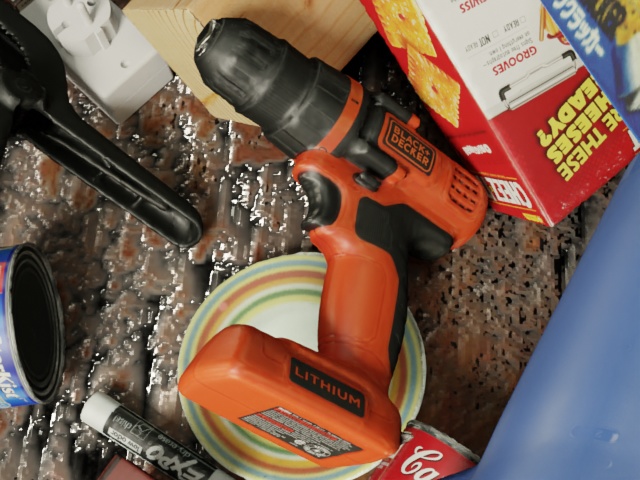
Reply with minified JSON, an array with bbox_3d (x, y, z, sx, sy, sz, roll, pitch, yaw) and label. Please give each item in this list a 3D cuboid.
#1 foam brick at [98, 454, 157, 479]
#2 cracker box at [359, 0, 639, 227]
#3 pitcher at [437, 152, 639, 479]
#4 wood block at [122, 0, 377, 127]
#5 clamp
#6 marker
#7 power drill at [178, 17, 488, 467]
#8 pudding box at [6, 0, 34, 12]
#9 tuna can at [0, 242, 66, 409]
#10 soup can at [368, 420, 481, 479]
[{"bbox_3d":[-0.086,0.145,0.521,0.051,0.053,0.078,31,-15,13],"label":"foam brick"},{"bbox_3d":[0.113,-0.142,0.565,0.164,0.213,0.072,-39,19,-10],"label":"cracker box"},{"bbox_3d":[0.170,0.063,0.479,0.149,0.242,0.145,39,-36,-9],"label":"pitcher"},{"bbox_3d":[0.000,-0.170,0.613,0.090,0.206,0.091,49,-16,-31],"label":"wood block"},{"bbox_3d":[-0.159,-0.068,0.583,0.164,0.210,0.036,0,-36,-48],"label":"clamp"},{"bbox_3d":[-0.073,0.118,0.561,0.121,0.020,0.020,29,8,14],"label":"marker"},{"bbox_3d":[-0.003,0.001,0.519,0.184,0.187,0.057,32,-32,-23],"label":"power drill"},{"bbox_3d":[-0.177,-0.200,0.683,0.090,0.113,0.039,43,-10,16],"label":"pudding box"},{"bbox_3d":[-0.163,0.045,0.561,0.034,0.086,0.086,-8,0,3],"label":"tuna can"},{"bbox_3d":[0.042,0.148,0.515,0.068,0.102,0.068,36,-14,10],"label":"soup can"}]
